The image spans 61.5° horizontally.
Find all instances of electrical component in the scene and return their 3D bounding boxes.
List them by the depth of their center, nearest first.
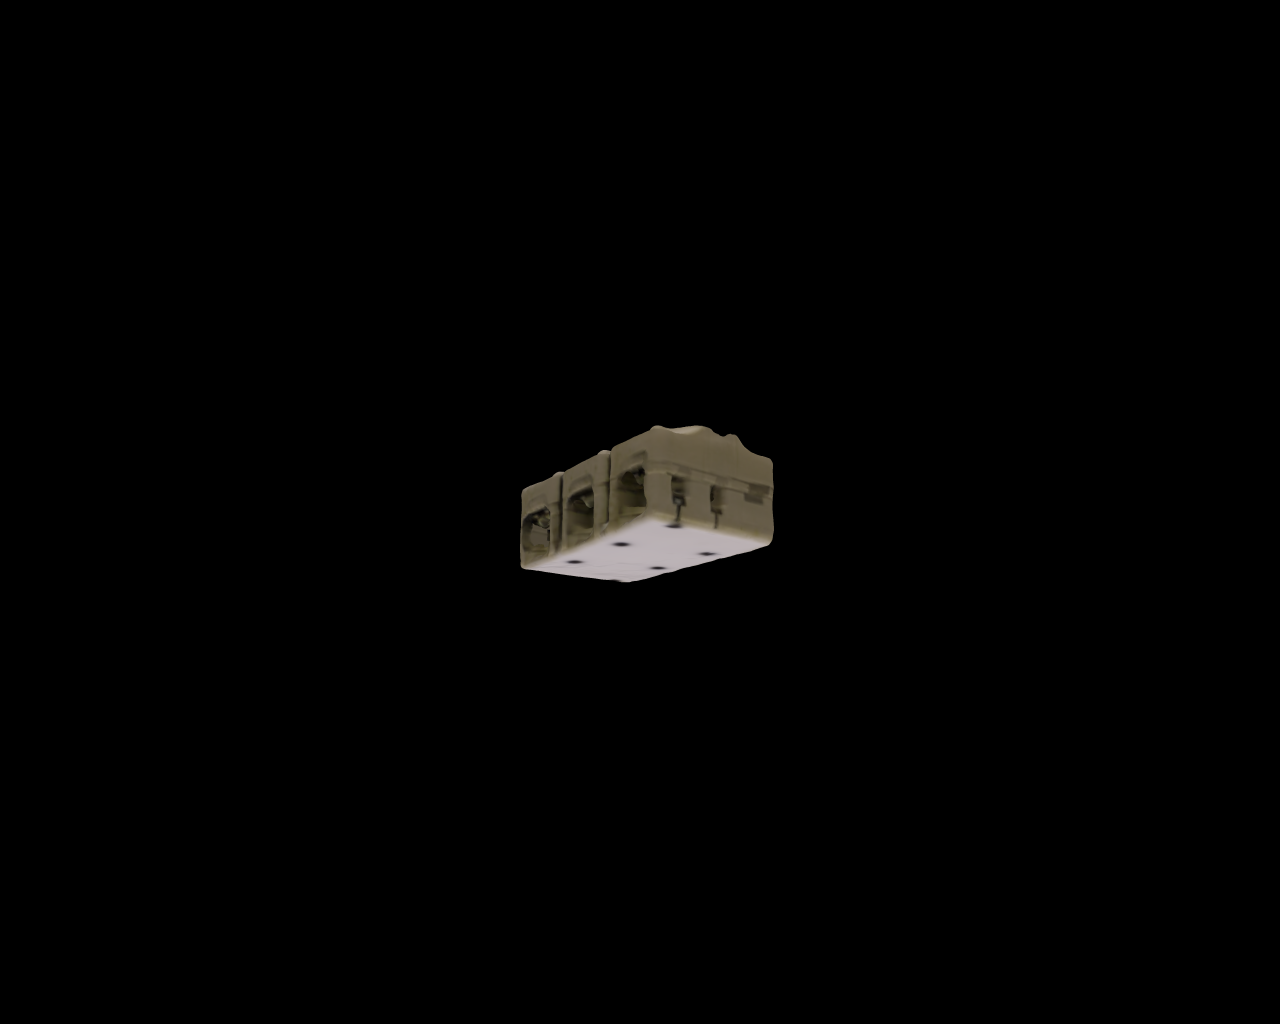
[{"bbox_3d":[0.001,-0.003,0.650,0.089,0.062,0.150,11,-19,-34],"label":"electrical component"}]
